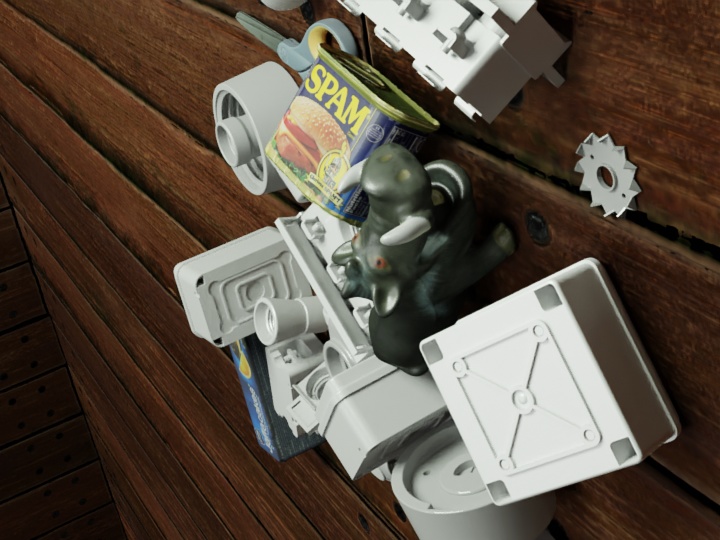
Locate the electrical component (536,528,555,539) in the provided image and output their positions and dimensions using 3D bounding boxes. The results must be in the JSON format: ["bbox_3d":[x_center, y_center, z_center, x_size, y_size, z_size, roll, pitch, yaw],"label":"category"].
[{"bbox_3d":[0.130,0.274,0.798,0.105,0.060,0.186,43,148,45],"label":"electrical component"}]

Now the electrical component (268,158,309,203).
[{"bbox_3d":[-0.039,-0.085,0.842,0.047,0.055,0.055,60,157,7],"label":"electrical component"}]

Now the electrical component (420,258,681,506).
[{"bbox_3d":[0.105,0.065,0.608,0.109,0.056,0.108,-30,83,42],"label":"electrical component"}]

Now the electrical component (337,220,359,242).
[{"bbox_3d":[0.017,-0.034,0.761,0.066,0.055,0.048,50,152,35],"label":"electrical component"}]

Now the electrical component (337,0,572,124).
[{"bbox_3d":[0.044,-0.137,0.575,0.079,0.063,0.121,28,-163,-51],"label":"electrical component"}]

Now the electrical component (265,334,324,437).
[{"bbox_3d":[-0.053,0.109,1.056,0.050,0.056,0.089,44,149,43],"label":"electrical component"}]

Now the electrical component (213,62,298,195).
[{"bbox_3d":[-0.087,-0.115,0.911,0.108,0.060,0.108,49,152,38],"label":"electrical component"}]

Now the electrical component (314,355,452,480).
[{"bbox_3d":[0.029,0.093,0.782,0.057,0.113,0.078,55,155,19],"label":"electrical component"}]

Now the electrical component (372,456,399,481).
[{"bbox_3d":[0.015,0.140,0.936,0.079,0.044,0.077,59,162,-21],"label":"electrical component"}]

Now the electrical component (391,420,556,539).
[{"bbox_3d":[0.082,0.153,0.736,0.108,0.108,0.060,23,139,59],"label":"electrical component"}]

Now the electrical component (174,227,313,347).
[{"bbox_3d":[-0.111,0.014,1.022,0.057,0.113,0.078,23,132,56],"label":"electrical component"}]

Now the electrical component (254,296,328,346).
[{"bbox_3d":[-0.060,0.044,0.995,0.044,0.065,0.044,16,109,55],"label":"electrical component"}]

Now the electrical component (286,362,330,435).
[{"bbox_3d":[-0.021,0.118,0.978,0.042,0.081,0.063,42,169,47],"label":"electrical component"}]

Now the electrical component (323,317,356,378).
[{"bbox_3d":[0.009,0.073,0.878,0.054,0.059,0.095,38,144,49],"label":"electrical component"}]

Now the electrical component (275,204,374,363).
[{"bbox_3d":[0.000,0.000,0.813,0.063,0.079,0.121,-45,67,35],"label":"electrical component"}]

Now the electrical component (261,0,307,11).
[{"bbox_3d":[-0.062,-0.220,0.778,0.062,0.048,0.048,-126,25,-45],"label":"electrical component"}]

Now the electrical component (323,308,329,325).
[{"bbox_3d":[-0.007,0.048,0.918,0.040,0.040,0.046,31,144,55],"label":"electrical component"}]
